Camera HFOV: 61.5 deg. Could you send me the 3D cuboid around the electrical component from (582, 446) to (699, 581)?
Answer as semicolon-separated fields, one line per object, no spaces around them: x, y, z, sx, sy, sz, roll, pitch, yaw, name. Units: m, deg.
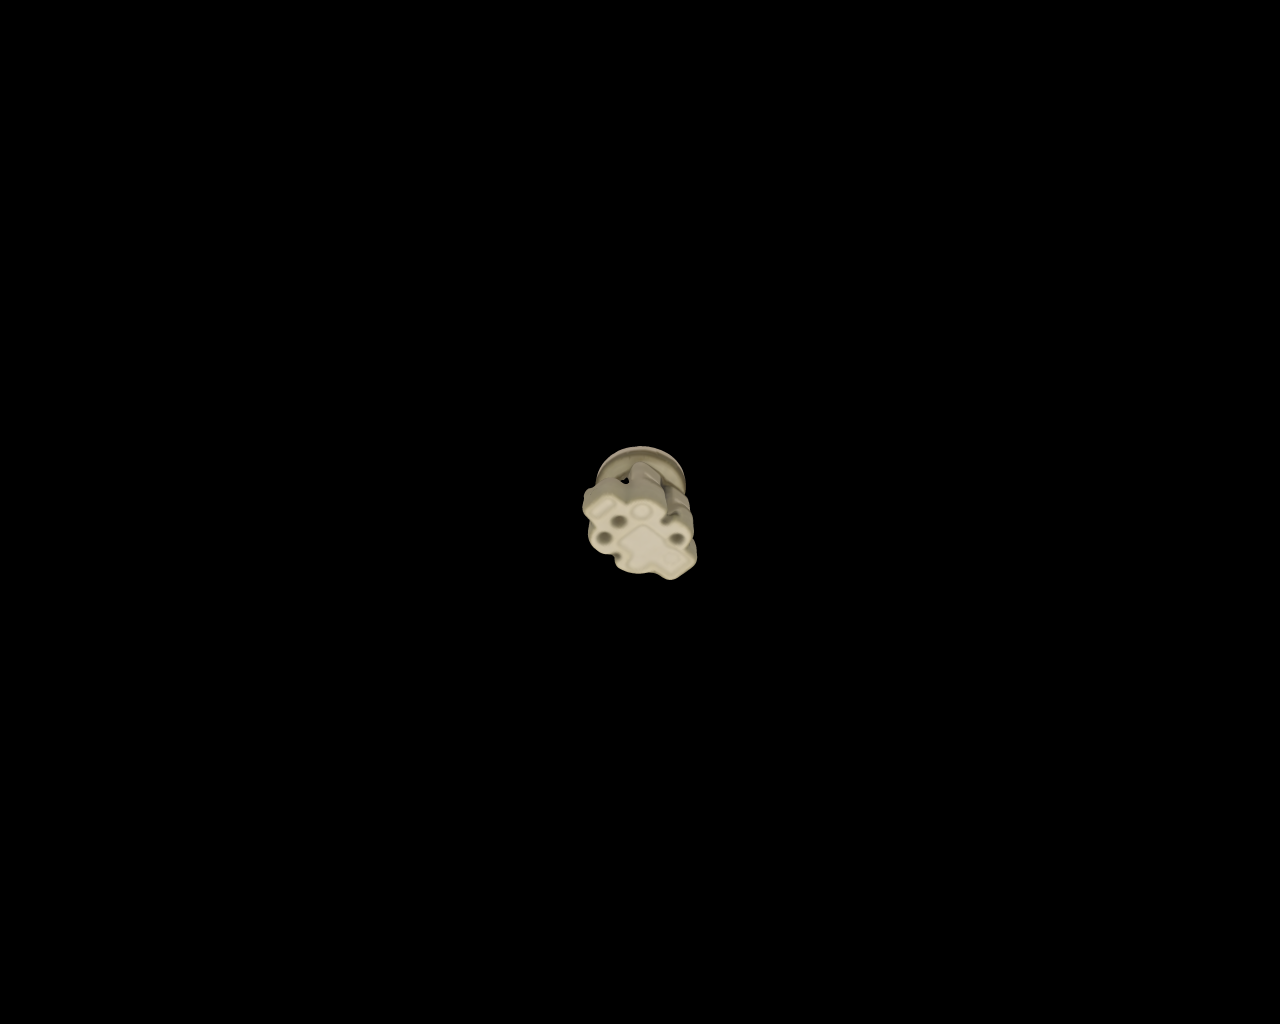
0.001;-0.003;0.650;0.058;0.057;0.078;-36;-58;27;electrical component
